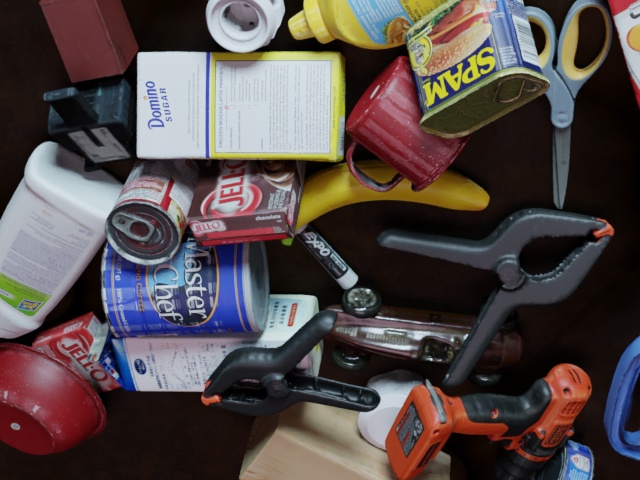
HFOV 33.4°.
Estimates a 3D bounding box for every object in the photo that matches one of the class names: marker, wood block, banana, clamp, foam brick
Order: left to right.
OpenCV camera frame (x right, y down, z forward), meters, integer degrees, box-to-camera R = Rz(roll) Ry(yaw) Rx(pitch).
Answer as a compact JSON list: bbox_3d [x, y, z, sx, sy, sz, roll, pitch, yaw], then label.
[{"bbox_3d":[-0.196,-0.181,0.907,0.051,0.053,0.078,-7,123,14],"label":"foam brick"},{"bbox_3d":[-0.029,0.137,1.020,0.172,0.039,0.120,-22,113,27],"label":"clamp"},{"bbox_3d":[-0.007,0.001,1.028,0.020,0.020,0.121,-30,116,26],"label":"marker"},{"bbox_3d":[0.029,0.245,1.154,0.206,0.090,0.091,28,125,-10],"label":"wood block"},{"bbox_3d":[0.052,-0.044,0.974,0.198,0.037,0.069,-9,133,11],"label":"banana"},{"bbox_3d":[0.173,0.040,0.989,0.210,0.036,0.164,-18,100,8],"label":"clamp"}]

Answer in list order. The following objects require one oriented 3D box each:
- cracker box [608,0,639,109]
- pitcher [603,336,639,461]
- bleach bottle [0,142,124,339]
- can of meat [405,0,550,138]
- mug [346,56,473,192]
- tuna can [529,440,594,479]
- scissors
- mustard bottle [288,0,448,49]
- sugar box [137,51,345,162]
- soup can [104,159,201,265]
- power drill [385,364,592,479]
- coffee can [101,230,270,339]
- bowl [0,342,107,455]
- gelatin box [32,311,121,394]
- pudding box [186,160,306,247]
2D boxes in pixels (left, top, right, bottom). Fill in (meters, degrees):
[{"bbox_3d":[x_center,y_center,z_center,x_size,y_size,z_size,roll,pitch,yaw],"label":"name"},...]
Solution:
[{"bbox_3d":[0.323,-0.152,0.834,0.164,0.072,0.213,-16,120,18],"label":"cracker box"},{"bbox_3d":[0.366,0.113,0.982,0.145,0.149,0.243,27,131,36],"label":"pitcher"},{"bbox_3d":[-0.291,0.020,1.060,0.102,0.068,0.251,31,126,-17],"label":"bleach bottle"},{"bbox_3d":[0.117,-0.139,0.821,0.057,0.084,0.102,10,153,-43],"label":"can of meat"},{"bbox_3d":[0.069,-0.093,0.904,0.081,0.093,0.117,36,115,-10],"label":"mug"},{"bbox_3d":[0.253,0.252,1.126,0.033,0.086,0.086,23,126,-7],"label":"tuna can"},{"bbox_3d":[0.190,-0.117,0.914,0.096,0.016,0.202,13,126,1],"label":"scissors"},{"bbox_3d":[0.062,-0.202,0.846,0.192,0.058,0.096,-19,137,21],"label":"mustard bottle"},{"bbox_3d":[-0.068,-0.114,0.918,0.176,0.048,0.093,2,93,11],"label":"sugar box"},{"bbox_3d":[-0.149,-0.034,0.974,0.068,0.102,0.068,4,126,6],"label":"soup can"},{"bbox_3d":[0.164,0.198,1.082,0.187,0.057,0.185,-2,134,-24],"label":"power drill"},{"bbox_3d":[-0.126,0.040,1.018,0.140,0.102,0.103,-3,125,7],"label":"coffee can"},{"bbox_3d":[-0.317,0.184,1.162,0.162,0.055,0.162,14,137,14],"label":"bowl"},{"bbox_3d":[-0.254,0.127,1.150,0.073,0.030,0.089,-20,120,21],"label":"gelatin box"},{"bbox_3d":[-0.062,-0.045,0.946,0.090,0.113,0.039,-5,128,12],"label":"pudding box"}]
